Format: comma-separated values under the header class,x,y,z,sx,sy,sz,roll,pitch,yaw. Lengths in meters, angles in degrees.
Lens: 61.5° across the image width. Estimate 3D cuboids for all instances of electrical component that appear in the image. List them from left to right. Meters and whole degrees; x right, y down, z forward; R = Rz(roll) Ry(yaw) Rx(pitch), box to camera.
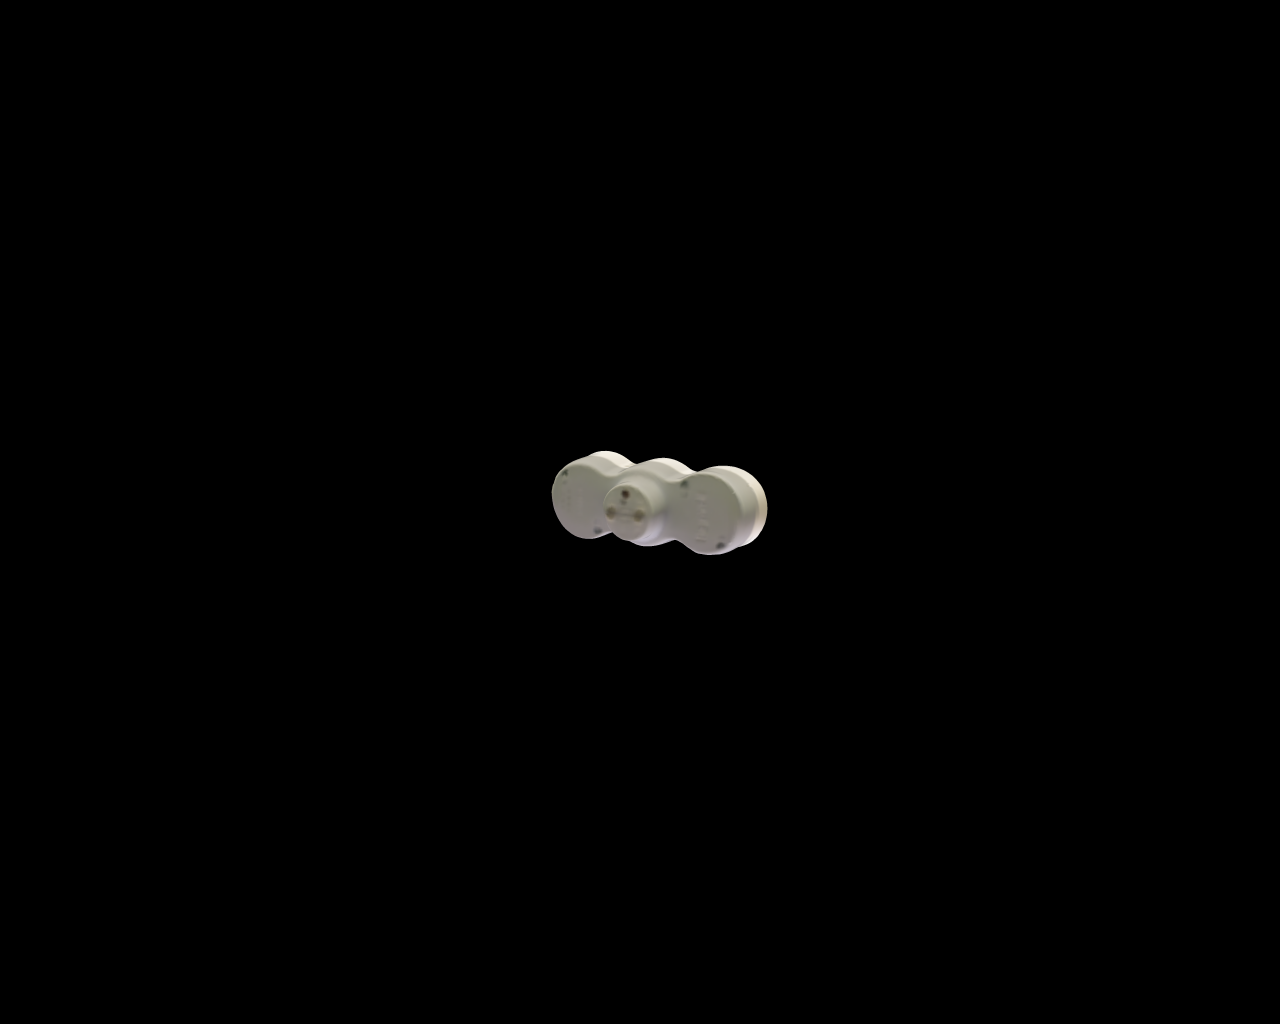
class,x,y,z,sx,sy,sz,roll,pitch,yaw
electrical component,0.001,-0.003,0.650,0.138,0.052,0.074,8,15,30
